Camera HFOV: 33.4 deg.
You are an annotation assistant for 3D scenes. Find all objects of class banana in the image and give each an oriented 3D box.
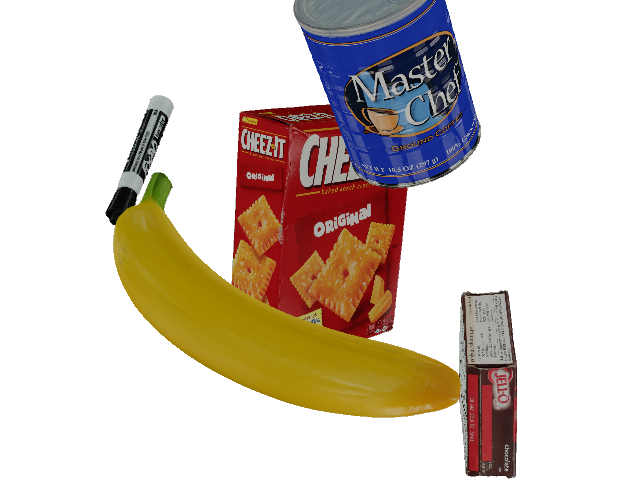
[{"bbox_3d":[-0.032,0.031,0.485,0.198,0.069,0.037,34,-24,25],"label":"banana"}]

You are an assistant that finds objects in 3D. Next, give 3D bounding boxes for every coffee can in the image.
[{"bbox_3d":[0.051,-0.123,0.769,0.103,0.140,0.103,-14,40,12],"label":"coffee can"}]

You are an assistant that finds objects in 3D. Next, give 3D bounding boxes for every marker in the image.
[{"bbox_3d":[-0.137,-0.061,0.813,0.020,0.121,0.020,9,-35,6],"label":"marker"}]

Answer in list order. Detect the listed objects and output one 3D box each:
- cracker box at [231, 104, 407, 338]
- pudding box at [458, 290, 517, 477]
[{"bbox_3d":[0.003,-0.009,0.949,0.072,0.214,0.163,19,21,40],"label":"cracker box"},{"bbox_3d":[0.119,0.099,0.757,0.039,0.090,0.113,-1,24,5],"label":"pudding box"}]
